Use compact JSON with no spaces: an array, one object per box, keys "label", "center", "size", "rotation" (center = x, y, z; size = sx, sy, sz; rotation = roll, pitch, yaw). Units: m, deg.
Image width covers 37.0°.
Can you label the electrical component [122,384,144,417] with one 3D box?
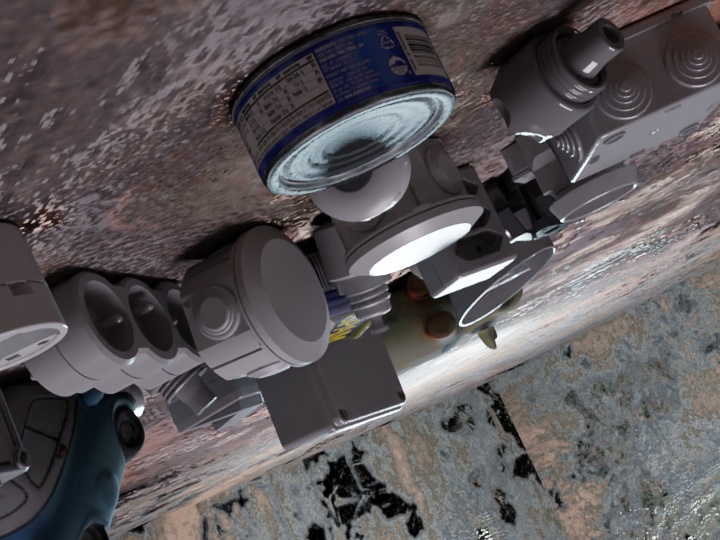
[{"label":"electrical component","center":[-0.181,0.102,0.824],"size":[0.035,0.035,0.061],"rotation":[-26,171,4]}]

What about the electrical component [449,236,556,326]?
[{"label":"electrical component","center":[0.115,-0.003,0.894],"size":[0.099,0.064,0.099],"rotation":[-23,169,-5]}]

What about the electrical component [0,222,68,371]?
[{"label":"electrical component","center":[-0.152,0.013,0.431],"size":[0.055,0.047,0.055],"rotation":[-24,169,-5]}]

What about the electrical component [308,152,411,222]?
[{"label":"electrical component","center":[0.003,-0.047,0.503],"size":[0.048,0.048,0.062],"rotation":[-28,176,15]}]

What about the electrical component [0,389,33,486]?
[{"label":"electrical component","center":[-0.200,0.074,0.485],"size":[0.061,0.096,0.062],"rotation":[-28,169,14]}]

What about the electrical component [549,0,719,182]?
[{"label":"electrical component","center":[0.148,-0.094,0.581],"size":[0.100,0.048,0.099],"rotation":[-24,169,-4]}]

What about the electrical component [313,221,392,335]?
[{"label":"electrical component","center":[0.000,0.000,0.641],"size":[0.040,0.078,0.040],"rotation":[-18,-177,1]}]

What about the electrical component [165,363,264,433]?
[{"label":"electrical component","center":[-0.113,0.092,0.858],"size":[0.096,0.061,0.062],"rotation":[-32,167,35]}]

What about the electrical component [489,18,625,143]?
[{"label":"electrical component","center":[0.093,-0.090,0.493],"size":[0.043,0.043,0.062],"rotation":[-15,164,-42]}]

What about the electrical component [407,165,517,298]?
[{"label":"electrical component","center":[0.050,-0.017,0.683],"size":[0.047,0.065,0.077],"rotation":[-19,168,-28]}]

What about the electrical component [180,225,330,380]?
[{"label":"electrical component","center":[-0.056,0.020,0.595],"size":[0.051,0.080,0.080],"rotation":[-24,171,25]}]

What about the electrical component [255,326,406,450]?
[{"label":"electrical component","center":[-0.028,0.069,0.806],"size":[0.056,0.108,0.109],"rotation":[-28,169,28]}]

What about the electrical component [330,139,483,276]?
[{"label":"electrical component","center":[0.022,-0.033,0.585],"size":[0.080,0.051,0.080],"rotation":[-24,169,-5]}]

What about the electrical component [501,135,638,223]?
[{"label":"electrical component","center":[0.135,-0.066,0.662],"size":[0.078,0.057,0.058],"rotation":[-30,168,24]}]

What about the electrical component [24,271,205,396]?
[{"label":"electrical component","center":[-0.142,0.042,0.578],"size":[0.074,0.052,0.138],"rotation":[-28,169,13]}]

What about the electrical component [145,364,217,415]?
[{"label":"electrical component","center":[-0.121,0.067,0.703],"size":[0.048,0.062,0.048],"rotation":[-44,176,-4]}]
